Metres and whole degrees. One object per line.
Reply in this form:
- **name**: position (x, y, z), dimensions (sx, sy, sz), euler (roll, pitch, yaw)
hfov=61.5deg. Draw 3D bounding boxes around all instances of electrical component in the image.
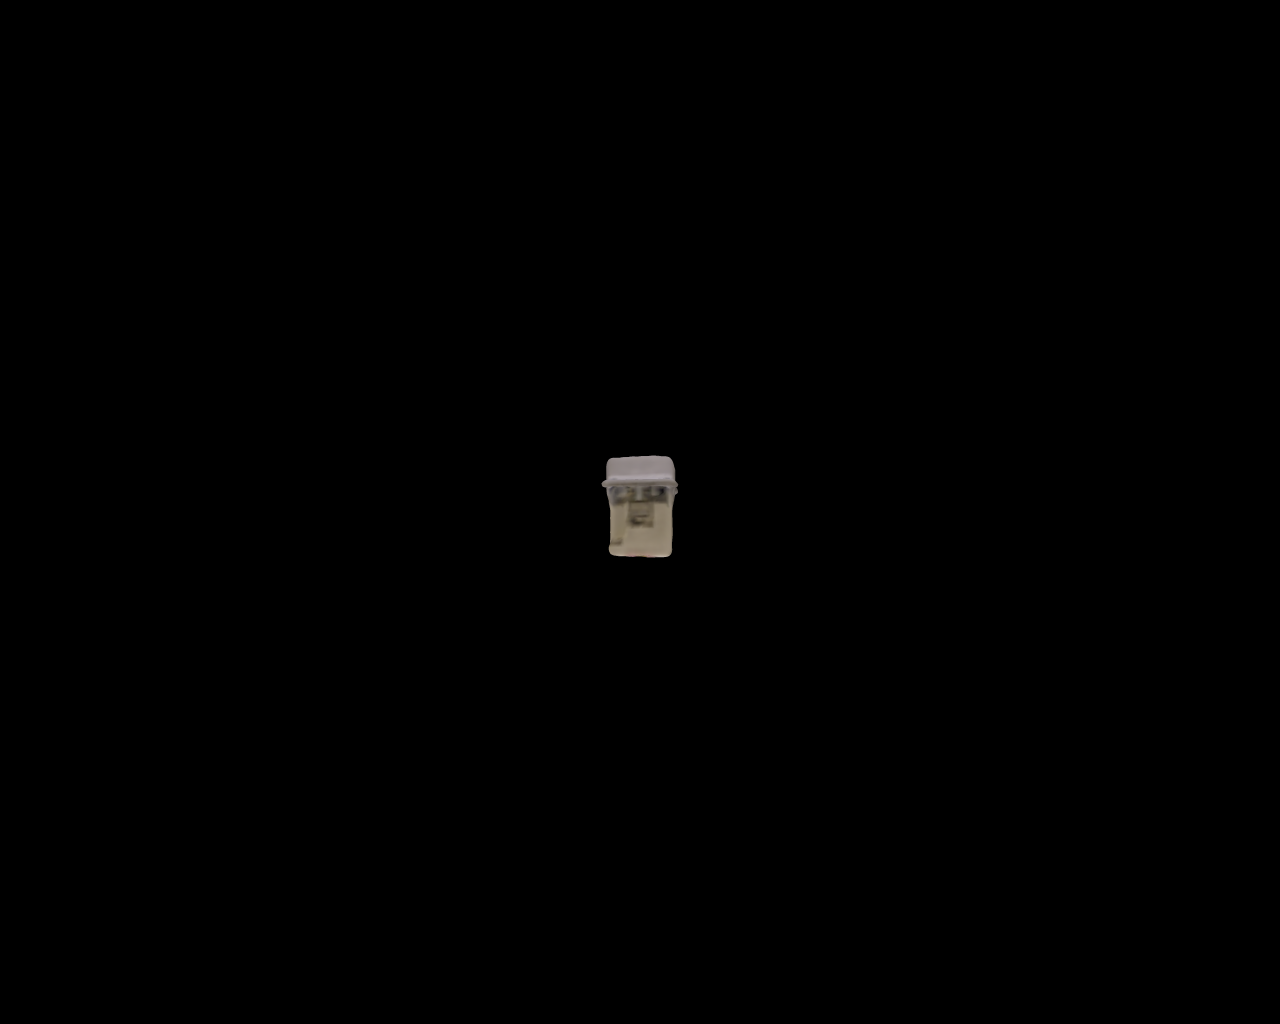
- **electrical component**: position (0.001, -0.003, 0.650), dimensions (0.042, 0.063, 0.081), euler (0, -2, 4)
